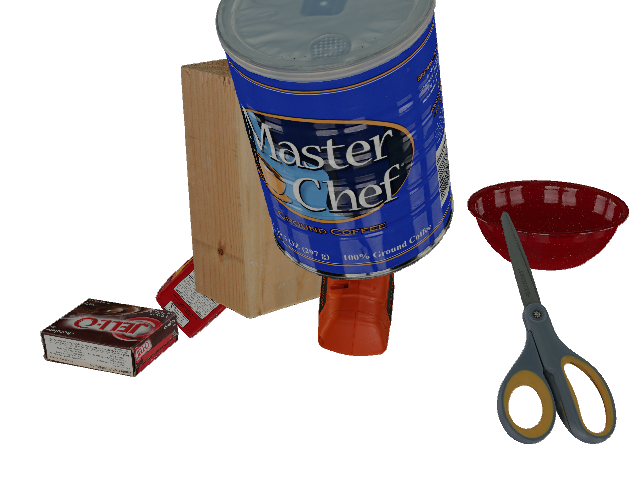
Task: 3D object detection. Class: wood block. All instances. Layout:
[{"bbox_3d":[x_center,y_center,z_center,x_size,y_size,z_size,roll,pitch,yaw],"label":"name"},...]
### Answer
[{"bbox_3d":[-0.057,-0.051,0.930,0.090,0.206,0.091,-16,24,-36],"label":"wood block"}]

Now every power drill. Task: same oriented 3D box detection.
[{"bbox_3d":[0.032,-0.008,0.749,0.057,0.188,0.184,8,41,2],"label":"power drill"}]

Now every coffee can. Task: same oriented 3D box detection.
[{"bbox_3d":[0.012,-0.064,0.541,0.103,0.102,0.140,0,-42,12],"label":"coffee can"}]

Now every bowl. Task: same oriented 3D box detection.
[{"bbox_3d":[0.231,-0.012,1.096,0.162,0.055,0.162,-1,22,0],"label":"bowl"}]

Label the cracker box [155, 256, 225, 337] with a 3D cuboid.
[{"bbox_3d":[-0.077,-0.001,1.238,0.214,0.072,0.164,-42,3,27],"label":"cracker box"}]

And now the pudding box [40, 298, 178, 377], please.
[{"bbox_3d":[-0.218,0.100,1.110,0.114,0.039,0.089,5,21,22],"label":"pudding box"}]

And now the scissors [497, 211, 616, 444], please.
[{"bbox_3d":[0.154,0.073,0.828,0.096,0.202,0.016,-21,-26,-15],"label":"scissors"}]
